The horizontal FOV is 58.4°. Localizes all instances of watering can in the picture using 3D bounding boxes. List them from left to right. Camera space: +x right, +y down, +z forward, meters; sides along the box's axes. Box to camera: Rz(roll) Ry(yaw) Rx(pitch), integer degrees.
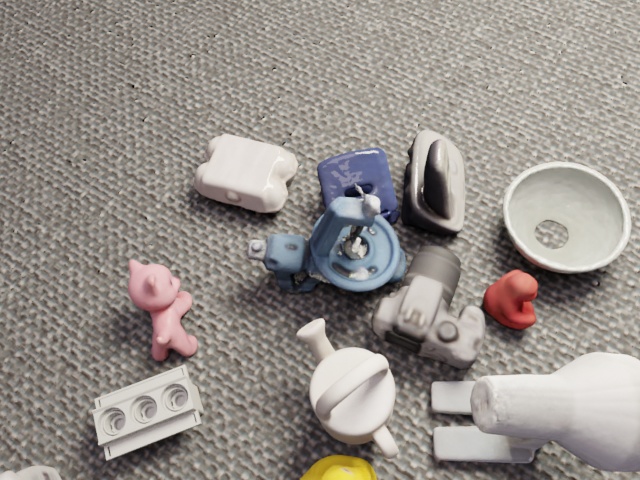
[{"bbox_3d":[0.032,0.174,0.669,0.172,0.194,0.101,31,72,17],"label":"watering can"}]

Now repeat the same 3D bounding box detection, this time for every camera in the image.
[{"bbox_3d":[0.154,0.080,0.752,0.143,0.101,0.137,20,69,13],"label":"camera"}]

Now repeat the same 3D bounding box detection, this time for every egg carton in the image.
[{"bbox_3d":[-0.113,-0.099,0.869,0.150,0.069,0.107,14,68,10],"label":"egg carton"}]

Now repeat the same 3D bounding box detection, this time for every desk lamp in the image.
[{"bbox_3d":[0.236,0.195,0.633,0.203,0.214,0.118,-1,66,4],"label":"desk lamp"}]

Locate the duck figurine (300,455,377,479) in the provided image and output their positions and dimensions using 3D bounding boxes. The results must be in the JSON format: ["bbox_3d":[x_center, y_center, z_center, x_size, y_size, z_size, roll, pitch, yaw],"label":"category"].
[{"bbox_3d":[0.017,0.294,0.676,0.104,0.086,0.077,-19,66,-4],"label":"duck figurine"}]

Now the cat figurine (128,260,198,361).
[{"bbox_3d":[-0.216,0.088,0.767,0.067,0.118,0.127,-15,66,-2],"label":"cat figurine"}]

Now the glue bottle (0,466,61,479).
[{"bbox_3d":[-0.345,0.296,0.655,0.037,0.173,0.078,-33,67,-10],"label":"glue bottle"}]

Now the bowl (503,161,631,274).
[{"bbox_3d":[0.333,-0.021,0.798,0.167,0.075,0.167,-2,66,4],"label":"bowl"}]

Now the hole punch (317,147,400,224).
[{"bbox_3d":[0.057,-0.069,0.831,0.108,0.091,0.101,-15,66,-2],"label":"hole punch"}]

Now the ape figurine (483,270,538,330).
[{"bbox_3d":[0.258,0.072,0.753,0.076,0.092,0.078,13,68,10],"label":"ape figurine"}]

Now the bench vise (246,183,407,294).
[{"bbox_3d":[0.010,0.013,0.728,0.207,0.220,0.121,-17,66,-3],"label":"bench vise"}]

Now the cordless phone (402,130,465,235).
[{"bbox_3d":[0.164,-0.102,0.786,0.094,0.185,0.147,1,66,5],"label":"cordless phone"}]
